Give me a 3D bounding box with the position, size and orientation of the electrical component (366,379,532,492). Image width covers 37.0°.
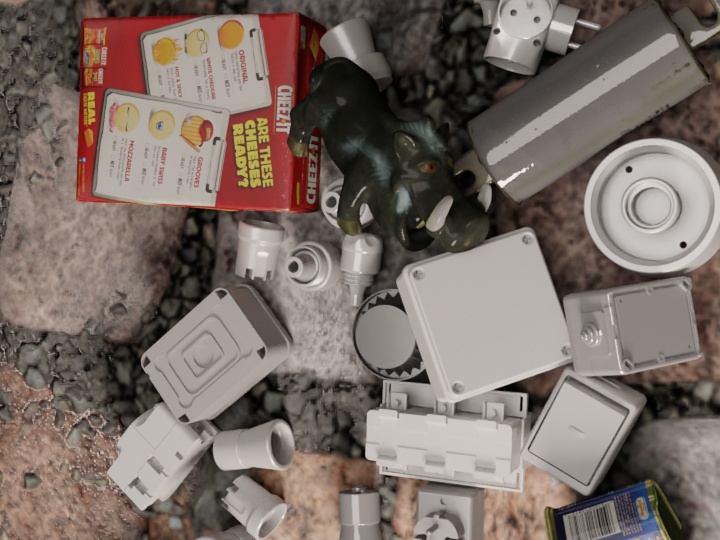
[{"bbox_3d":[0.070,0.134,0.862,0.121,0.063,0.078,3,93,22],"label":"electrical component"}]

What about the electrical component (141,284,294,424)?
[{"bbox_3d":[-0.124,0.073,0.943,0.113,0.057,0.078,-40,77,18],"label":"electrical component"}]

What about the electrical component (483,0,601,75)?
[{"bbox_3d":[0.145,-0.189,0.833,0.079,0.044,0.077,19,92,9],"label":"electrical component"}]

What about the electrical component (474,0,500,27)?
[{"bbox_3d":[0.103,-0.225,0.855,0.035,0.035,0.061,-2,93,22],"label":"electrical component"}]

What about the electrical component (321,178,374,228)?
[{"bbox_3d":[-0.012,-0.055,0.891,0.043,0.062,0.043,1,92,22],"label":"electrical component"}]

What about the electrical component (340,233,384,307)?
[{"bbox_3d":[0.000,0.000,0.903,0.035,0.035,0.061,10,98,22],"label":"electrical component"}]

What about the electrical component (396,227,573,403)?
[{"bbox_3d":[0.096,0.036,0.830,0.109,0.056,0.108,-18,84,-9],"label":"electrical component"}]

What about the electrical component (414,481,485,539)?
[{"bbox_3d":[0.066,0.209,0.858,0.047,0.077,0.065,2,92,22],"label":"electrical component"}]

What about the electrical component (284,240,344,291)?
[{"bbox_3d":[-0.043,-0.003,0.905,0.043,0.062,0.043,1,92,23],"label":"electrical component"}]

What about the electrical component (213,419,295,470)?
[{"bbox_3d":[-0.095,0.156,0.943,0.065,0.044,0.044,-11,87,27],"label":"electrical component"}]

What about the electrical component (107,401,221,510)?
[{"bbox_3d":[-0.180,0.161,0.972,0.056,0.050,0.089,43,106,15],"label":"electrical component"}]

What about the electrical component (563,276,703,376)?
[{"bbox_3d":[0.193,0.043,0.790,0.061,0.096,0.061,-13,85,60],"label":"electrical component"}]

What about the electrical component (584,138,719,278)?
[{"bbox_3d":[0.219,-0.047,0.798,0.108,0.060,0.108,1,92,22],"label":"electrical component"}]

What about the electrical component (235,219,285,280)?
[{"bbox_3d":[-0.089,-0.018,0.937,0.040,0.040,0.046,15,102,21],"label":"electrical component"}]

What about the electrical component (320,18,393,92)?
[{"bbox_3d":[-0.002,-0.174,0.894,0.045,0.045,0.055,-28,81,20],"label":"electrical component"}]

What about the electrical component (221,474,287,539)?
[{"bbox_3d":[-0.094,0.207,0.944,0.046,0.040,0.040,34,103,24],"label":"electrical component"}]

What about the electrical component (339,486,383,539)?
[{"bbox_3d":[0.000,0.215,0.905,0.044,0.044,0.065,-4,85,22],"label":"electrical component"}]

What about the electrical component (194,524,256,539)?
[{"bbox_3d":[-0.116,0.246,0.939,0.044,0.065,0.044,1,92,23],"label":"electrical component"}]

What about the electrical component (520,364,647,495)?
[{"bbox_3d":[0.167,0.126,0.823,0.062,0.061,0.096,30,102,19],"label":"electrical component"}]
